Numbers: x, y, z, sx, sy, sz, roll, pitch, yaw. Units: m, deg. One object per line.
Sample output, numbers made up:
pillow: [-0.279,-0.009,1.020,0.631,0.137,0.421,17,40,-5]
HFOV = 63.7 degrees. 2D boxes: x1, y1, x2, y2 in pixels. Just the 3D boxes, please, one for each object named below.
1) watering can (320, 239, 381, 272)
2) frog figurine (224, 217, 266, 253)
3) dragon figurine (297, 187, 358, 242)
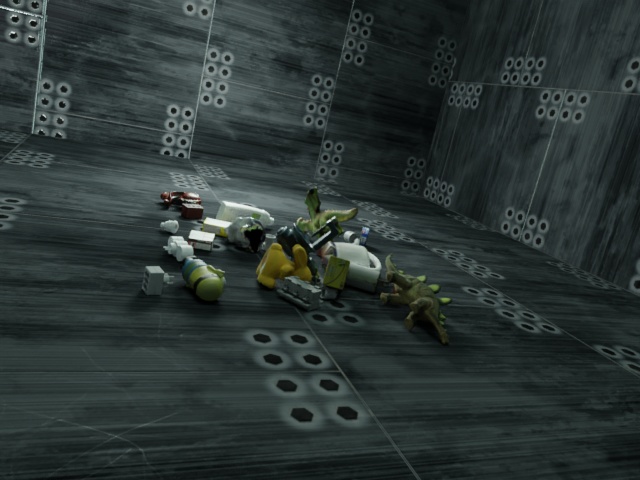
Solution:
watering can: [0.106,0.055,1.981,0.224,0.103,0.352,9,17,-15]
frog figurine: [-0.285,-0.029,1.966,0.135,0.124,0.160,43,-15,-34]
dragon figurine: [0.007,-0.109,2.166,0.123,0.402,0.245,-19,71,-41]
